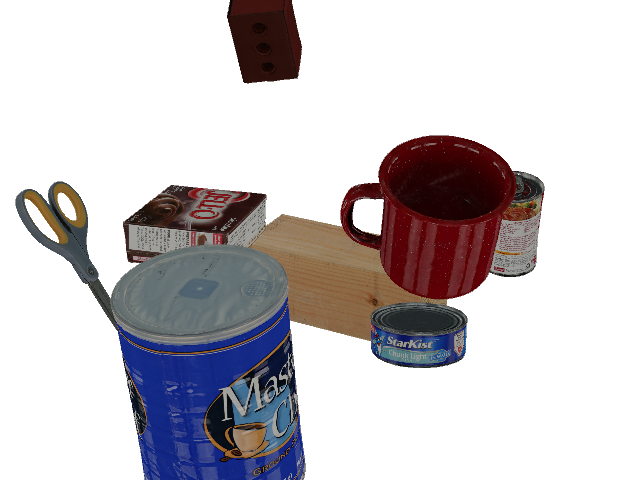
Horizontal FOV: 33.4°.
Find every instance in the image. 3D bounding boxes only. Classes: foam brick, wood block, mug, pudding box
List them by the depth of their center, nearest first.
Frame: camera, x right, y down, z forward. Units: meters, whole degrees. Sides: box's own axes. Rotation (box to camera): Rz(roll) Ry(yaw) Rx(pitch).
[{"bbox_3d":[0.072,-0.014,0.746,0.117,0.081,0.093,2,44,-1],"label":"mug"},{"bbox_3d":[-0.103,-0.012,0.897,0.090,0.039,0.113,5,22,12],"label":"pudding box"},{"bbox_3d":[-0.050,-0.188,0.964,0.053,0.051,0.078,-4,-43,9],"label":"foam brick"},{"bbox_3d":[0.029,0.044,1.175,0.206,0.091,0.090,13,26,23],"label":"wood block"}]

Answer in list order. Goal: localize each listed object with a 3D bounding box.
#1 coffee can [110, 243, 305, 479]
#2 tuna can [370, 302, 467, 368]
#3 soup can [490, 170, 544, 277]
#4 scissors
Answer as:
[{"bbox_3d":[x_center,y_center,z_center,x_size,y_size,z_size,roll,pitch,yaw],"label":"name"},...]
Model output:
[{"bbox_3d":[-0.065,0.087,0.648,0.103,0.140,0.103,-4,28,2],"label":"coffee can"},{"bbox_3d":[0.087,0.083,0.945,0.086,0.034,0.086,0,14,0],"label":"tuna can"},{"bbox_3d":[0.215,-0.019,1.205,0.068,0.102,0.068,-2,33,1],"label":"soup can"},{"bbox_3d":[-0.243,0.018,1.129,0.016,0.201,0.096,-26,23,29],"label":"scissors"}]
